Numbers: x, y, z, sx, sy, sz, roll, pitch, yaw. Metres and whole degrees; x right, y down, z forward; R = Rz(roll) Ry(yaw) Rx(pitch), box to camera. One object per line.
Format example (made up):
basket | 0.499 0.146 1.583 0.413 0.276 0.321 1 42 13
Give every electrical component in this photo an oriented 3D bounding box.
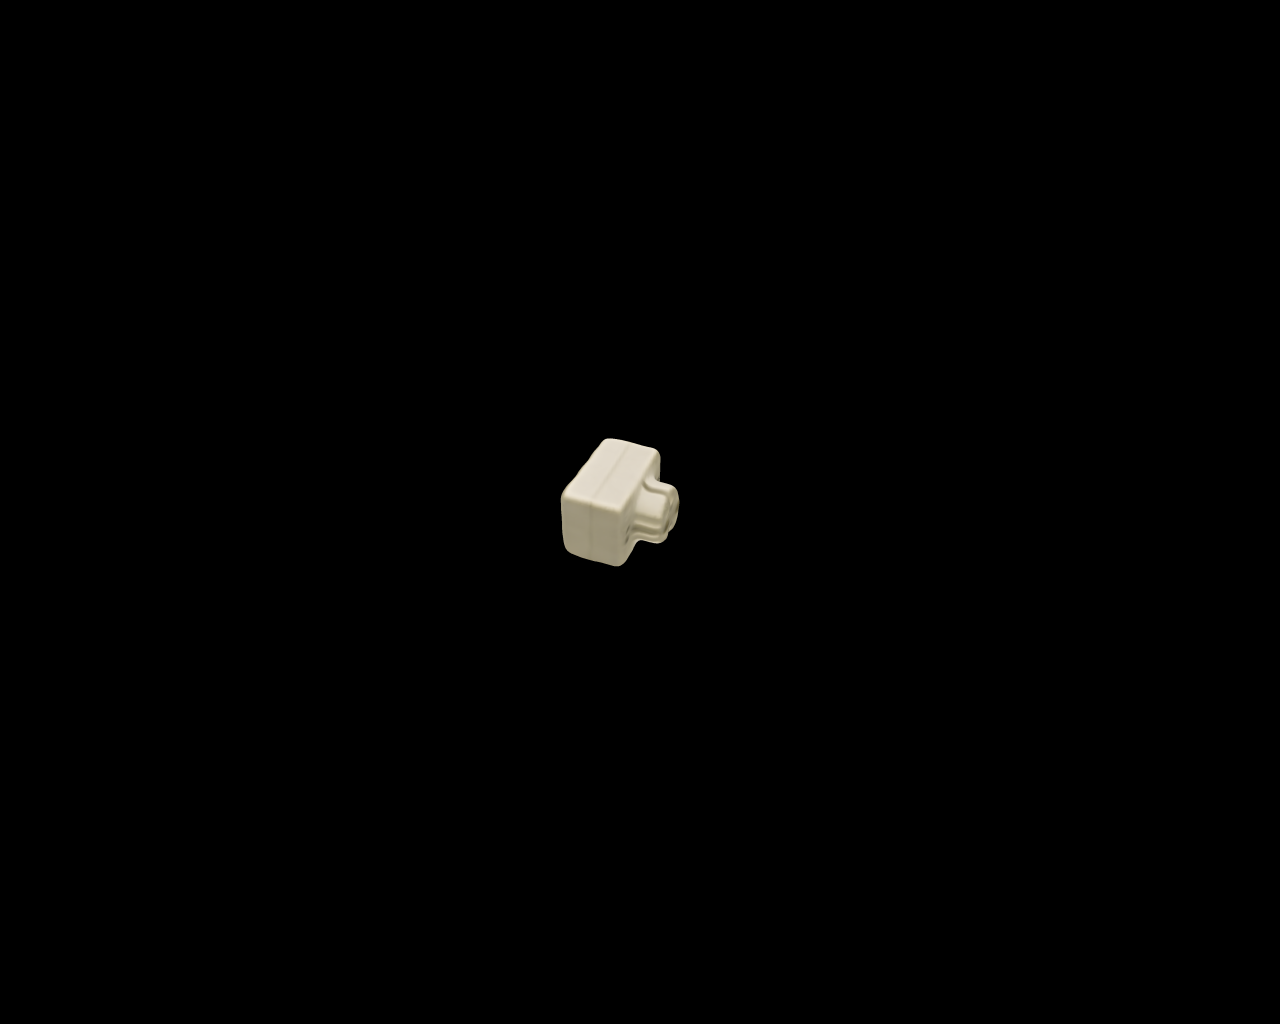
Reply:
electrical component | 0.001 -0.003 0.650 0.077 0.047 0.066 14 42 16
